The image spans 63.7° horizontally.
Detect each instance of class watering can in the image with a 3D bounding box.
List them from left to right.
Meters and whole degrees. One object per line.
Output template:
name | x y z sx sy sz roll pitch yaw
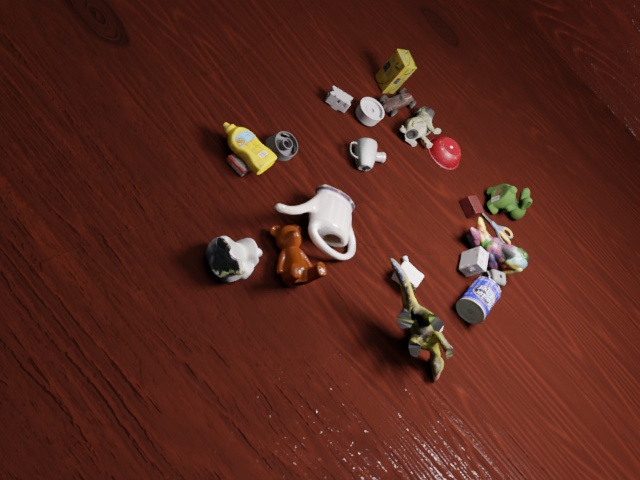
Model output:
watering can | 0.005 -0.080 1.599 0.343 0.103 0.230 39 46 -33

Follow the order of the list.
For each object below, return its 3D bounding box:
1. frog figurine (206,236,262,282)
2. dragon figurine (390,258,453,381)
frog figurine | -0.239 0.045 1.436 0.138 0.121 0.160 39 15 5
dragon figurine | 0.295 0.237 1.567 0.122 0.243 0.411 -20 88 4
